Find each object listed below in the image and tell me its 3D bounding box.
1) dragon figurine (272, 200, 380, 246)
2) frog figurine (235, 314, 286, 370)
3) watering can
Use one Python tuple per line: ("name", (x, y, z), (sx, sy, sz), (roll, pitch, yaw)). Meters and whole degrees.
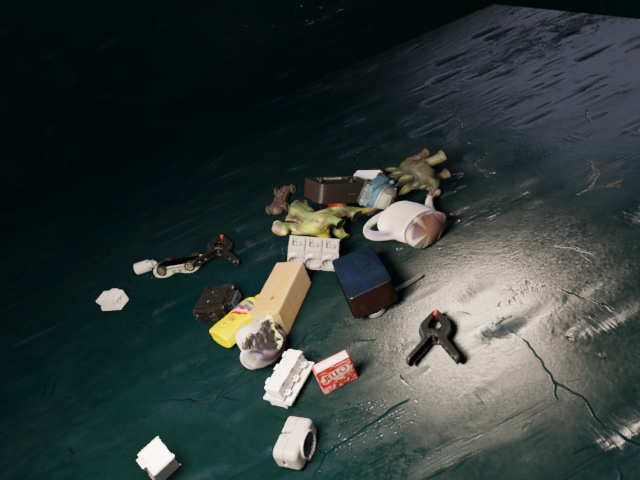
("dragon figurine", (0.005, -0.085, 1.697), (0.245, 0.119, 0.416), (30, 38, 28))
("frog figurine", (-0.161, 0.272, 1.346), (0.122, 0.140, 0.157), (27, -30, -11))
("watering can", (0.299, -0.074, 1.580), (0.351, 0.102, 0.226), (-26, 28, -23))
